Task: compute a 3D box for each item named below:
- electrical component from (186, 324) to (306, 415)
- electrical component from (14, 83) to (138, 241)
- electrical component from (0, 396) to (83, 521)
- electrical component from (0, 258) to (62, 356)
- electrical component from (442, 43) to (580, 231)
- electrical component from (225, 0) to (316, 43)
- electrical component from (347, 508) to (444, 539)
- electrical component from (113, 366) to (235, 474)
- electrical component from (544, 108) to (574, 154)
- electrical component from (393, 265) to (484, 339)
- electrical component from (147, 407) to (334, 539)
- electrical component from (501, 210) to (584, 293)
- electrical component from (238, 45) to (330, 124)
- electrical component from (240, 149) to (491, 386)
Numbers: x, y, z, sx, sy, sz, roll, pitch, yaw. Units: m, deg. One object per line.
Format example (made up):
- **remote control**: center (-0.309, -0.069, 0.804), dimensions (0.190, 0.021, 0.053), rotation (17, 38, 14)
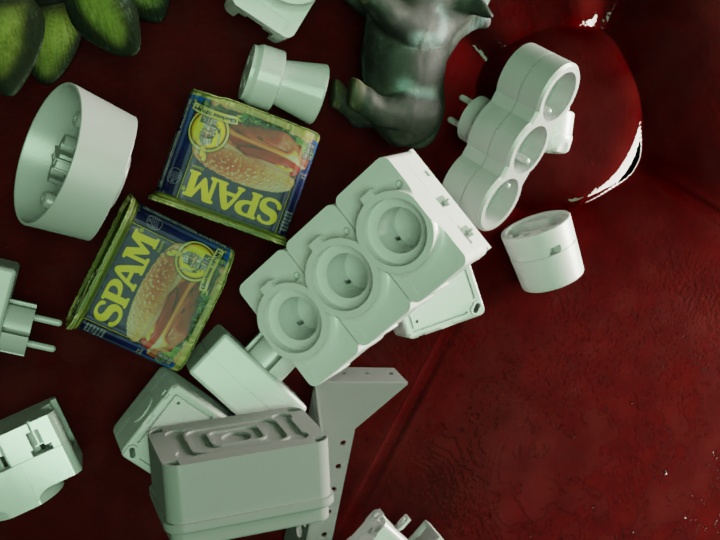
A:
- **electrical component**: center (-0.072, 0.070, 0.789), dimensions (0.083, 0.047, 0.075), rotation (44, 85, -15)
- **electrical component**: center (-0.190, -0.070, 0.717), dimensions (0.064, 0.099, 0.099), rotation (21, 91, -22)
- **electrical component**: center (-0.244, 0.136, 0.752), dimensions (0.089, 0.050, 0.055), rotation (-24, 102, -10)
- **electrical component**: center (-0.245, 0.037, 0.740), dimensions (0.076, 0.047, 0.083), rotation (14, 93, -16)
- **electrical component**: center (0.098, -0.106, 0.804), dimensions (0.052, 0.074, 0.138), rotation (8, 114, -58)
- **electrical component**: center (-0.050, -0.211, 0.754), dimensions (0.050, 0.056, 0.089), rotation (31, 89, -16)
- **electrical component**: center (0.022, 0.224, 0.835), dimensions (0.064, 0.042, 0.081), rotation (43, 85, -12)
- **electrical component**: center (-0.122, 0.123, 0.779), dimensions (0.096, 0.061, 0.061), rotation (39, 87, -23)
- **electrical component**: center (0.148, -0.121, 0.827), dimensions (0.035, 0.035, 0.061), rotation (6, 93, -15)
- **electrical component**: center (0.044, -0.003, 0.805), dimensions (0.062, 0.061, 0.096), rotation (-19, 93, -10)
- **electrical component**: center (-0.081, 0.137, 0.720), dimensions (0.113, 0.078, 0.057), rotation (-7, 103, -19)
- **electrical component**: center (0.142, -0.014, 0.829), dimensions (0.055, 0.055, 0.047), rotation (-24, 106, -10)
- **electrical component**: center (-0.055, -0.133, 0.768), dimensions (0.055, 0.045, 0.045), rotation (15, 93, -15)
- **electrical component**: center (0.000, 0.000, 0.742), dimensions (0.150, 0.062, 0.089), rotation (-41, 83, 25)
